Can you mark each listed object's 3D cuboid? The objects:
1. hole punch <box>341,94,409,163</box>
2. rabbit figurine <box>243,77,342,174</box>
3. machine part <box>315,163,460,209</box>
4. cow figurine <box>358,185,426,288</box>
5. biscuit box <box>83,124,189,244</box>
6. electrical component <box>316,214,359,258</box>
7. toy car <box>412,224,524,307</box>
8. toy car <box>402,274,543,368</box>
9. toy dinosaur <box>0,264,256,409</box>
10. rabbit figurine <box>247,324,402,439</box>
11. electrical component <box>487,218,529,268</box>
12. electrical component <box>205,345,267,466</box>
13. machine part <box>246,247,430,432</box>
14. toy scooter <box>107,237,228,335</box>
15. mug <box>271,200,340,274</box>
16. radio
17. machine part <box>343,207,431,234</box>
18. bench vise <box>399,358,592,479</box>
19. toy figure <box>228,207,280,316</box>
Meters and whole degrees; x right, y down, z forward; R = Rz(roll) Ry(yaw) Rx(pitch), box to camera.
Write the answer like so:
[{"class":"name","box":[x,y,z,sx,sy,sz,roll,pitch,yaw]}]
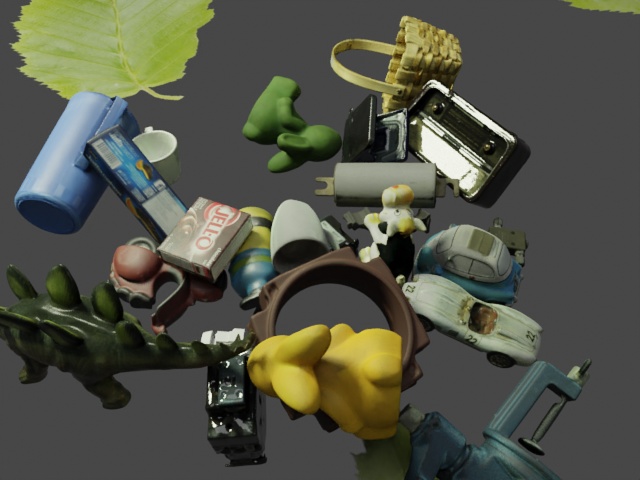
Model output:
[{"class":"hole punch","box":[0.099,-0.184,0.971,0.092,0.116,0.142,10,72,-25]},{"class":"rabbit figurine","box":[-0.044,-0.200,0.990,0.170,0.121,0.159,27,48,4]},{"class":"machine part","box":[0.111,-0.093,0.908,0.243,0.079,0.079,1,50,12]},{"class":"cow figurine","box":[0.107,0.005,0.779,0.068,0.167,0.098,-8,49,-12]},{"class":"biscuit box","box":[-0.285,-0.082,0.854,0.059,0.063,0.202,-43,102,-29]},{"class":"electrical component","box":[-0.002,-0.003,0.864,0.075,0.047,0.119,-36,58,-26]},{"class":"toy car","box":[0.222,0.033,0.797,0.162,0.102,0.109,20,54,19]},{"class":"toy car","box":[0.208,0.110,0.748,0.202,0.056,0.073,25,54,8]},{"class":"toy dinosaur","box":[-0.279,0.120,0.650,0.472,0.198,0.105,2,52,15]},{"class":"rabbit figurine","box":[0.001,0.146,0.570,0.173,0.162,0.122,6,79,13]},{"class":"electrical component","box":[0.305,0.003,0.872,0.063,0.021,0.094,9,50,8]},{"class":"electrical component","box":[-0.098,0.195,0.644,0.058,0.134,0.115,-7,52,-2]},{"class":"machine part","box":[0.023,0.124,0.697,0.201,0.087,0.201,-24,72,-16]},{"class":"toy scooter","box":[-0.239,0.073,0.789,0.184,0.075,0.135,18,52,9]},{"class":"mug","box":[-0.023,-0.008,0.794,0.109,0.080,0.107,7,43,-21]},{"class":"radio","box":[0.243,-0.172,0.945,0.073,0.131,0.230,11,32,-52]},{"class":"machine part","box":[0.109,-0.032,0.876,0.139,0.039,0.084,1,10,-4]},{"class":"bench vise","box":[0.211,0.225,0.611,0.224,0.128,0.240,38,77,20]},{"class":"toy figure","box":[-0.098,0.029,0.819,0.089,0.082,0.180,-15,49,-7]}]
